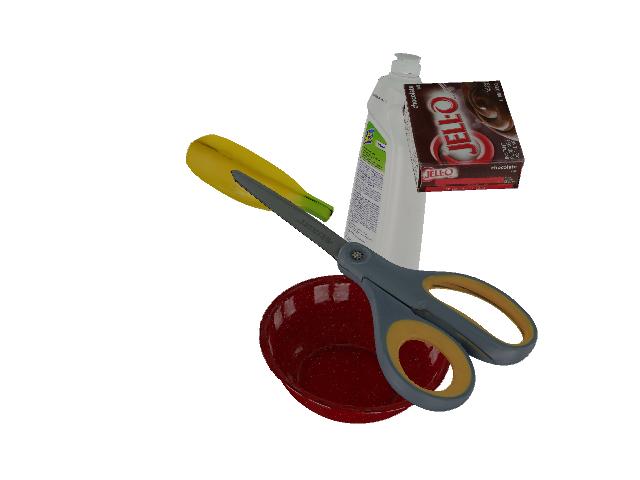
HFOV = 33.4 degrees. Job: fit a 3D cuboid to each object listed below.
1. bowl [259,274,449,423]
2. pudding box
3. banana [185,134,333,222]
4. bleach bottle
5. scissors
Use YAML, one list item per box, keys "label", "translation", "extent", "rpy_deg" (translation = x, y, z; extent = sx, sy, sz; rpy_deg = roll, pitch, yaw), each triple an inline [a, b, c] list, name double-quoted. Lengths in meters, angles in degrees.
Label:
- label: "bowl"
  translation: [0.027, 0.102, 0.906]
  extent: [0.162, 0.055, 0.162]
  rpy_deg: [4, 40, -4]
- label: "pudding box"
  translation: [0.122, -0.093, 0.939]
  extent: [0.090, 0.039, 0.113]
  rpy_deg: [-2, 44, -4]
- label: "banana"
  translation: [-0.066, -0.051, 0.807]
  extent: [0.069, 0.037, 0.198]
  rpy_deg: [39, -4, -33]
- label: "bleach bottle"
  translation: [0.080, -0.074, 1.155]
  extent: [0.068, 0.251, 0.103]
  rpy_deg: [-4, 23, -29]
- label: "scissors"
  translation: [0.018, 0.027, 0.584]
  extent: [0.202, 0.096, 0.016]
  rpy_deg: [23, -39, 13]
